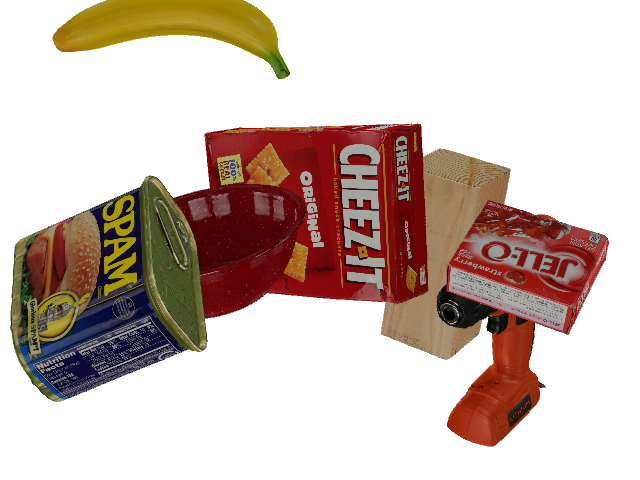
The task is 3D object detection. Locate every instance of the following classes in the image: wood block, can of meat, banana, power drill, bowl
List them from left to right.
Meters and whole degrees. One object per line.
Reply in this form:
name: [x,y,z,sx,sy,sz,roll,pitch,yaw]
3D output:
can of meat: [-0.112,0.025,0.558,0.084,0.102,0.057,-23,-47,10]
banana: [-0.121,-0.180,0.893,0.198,0.069,0.037,6,-34,-1]
bowl: [-0.084,0.014,0.815,0.162,0.055,0.162,-11,25,5]
wood block: [0.139,0.014,1.194,0.090,0.206,0.090,20,26,27]
power drill: [0.155,0.086,0.943,0.057,0.188,0.184,22,34,32]

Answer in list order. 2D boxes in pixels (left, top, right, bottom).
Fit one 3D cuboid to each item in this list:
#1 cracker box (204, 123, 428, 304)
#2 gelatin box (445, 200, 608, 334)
cracker box: [-0.007,-0.029,1.041,0.214,0.164,0.071,3,12,34]
gelatin box: [0.139,0.016,0.715,0.089,0.030,0.073,19,48,21]
